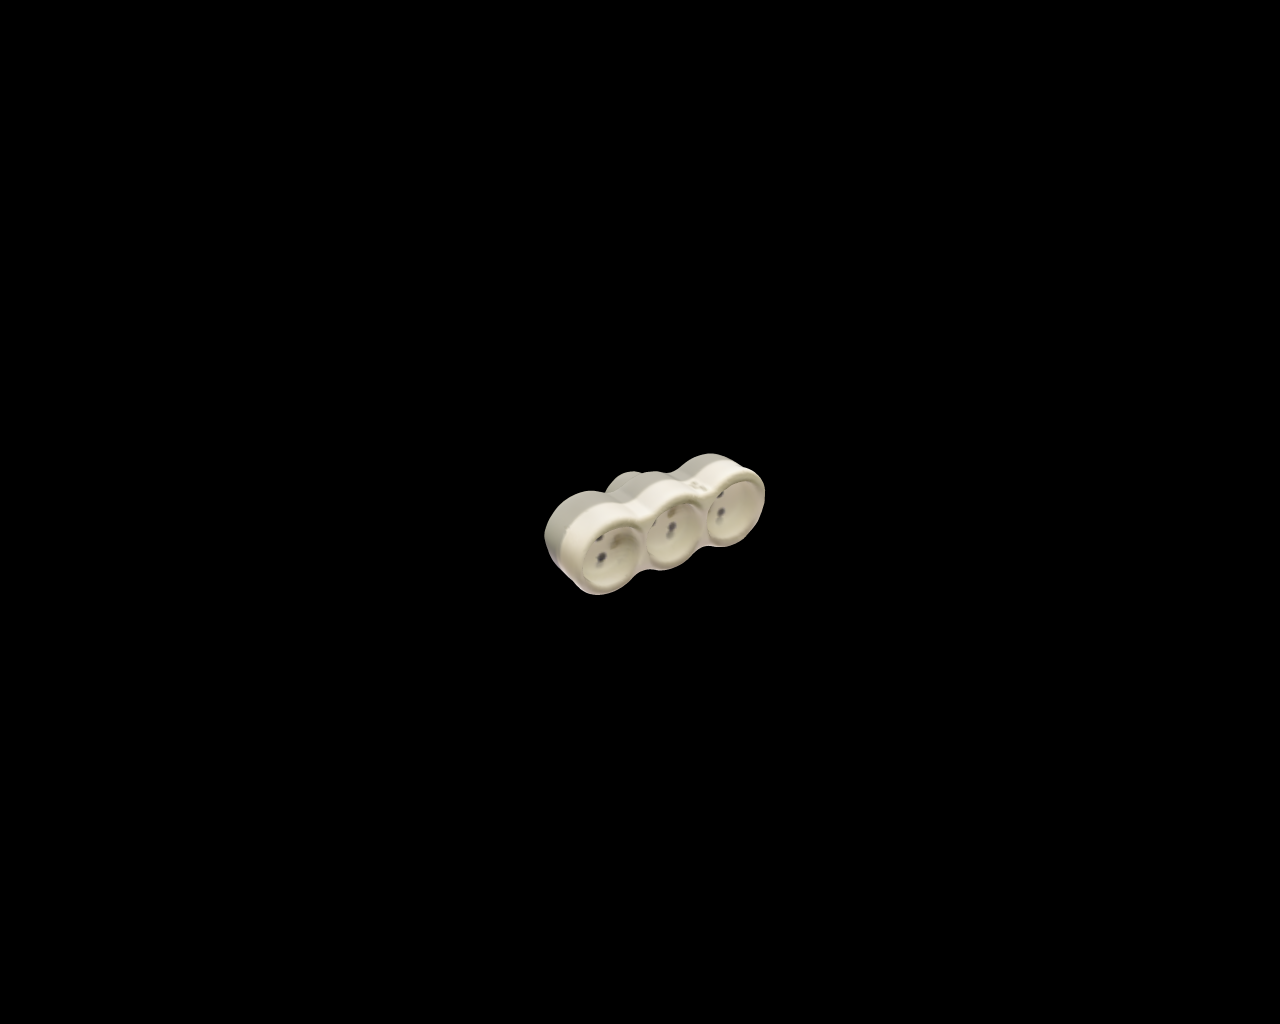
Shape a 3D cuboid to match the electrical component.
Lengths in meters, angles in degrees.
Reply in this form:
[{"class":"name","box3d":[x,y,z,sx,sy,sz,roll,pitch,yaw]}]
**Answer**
[{"class":"electrical component","box3d":[0.001,-0.003,0.650,0.138,0.052,0.074,-20,36,-29]}]
